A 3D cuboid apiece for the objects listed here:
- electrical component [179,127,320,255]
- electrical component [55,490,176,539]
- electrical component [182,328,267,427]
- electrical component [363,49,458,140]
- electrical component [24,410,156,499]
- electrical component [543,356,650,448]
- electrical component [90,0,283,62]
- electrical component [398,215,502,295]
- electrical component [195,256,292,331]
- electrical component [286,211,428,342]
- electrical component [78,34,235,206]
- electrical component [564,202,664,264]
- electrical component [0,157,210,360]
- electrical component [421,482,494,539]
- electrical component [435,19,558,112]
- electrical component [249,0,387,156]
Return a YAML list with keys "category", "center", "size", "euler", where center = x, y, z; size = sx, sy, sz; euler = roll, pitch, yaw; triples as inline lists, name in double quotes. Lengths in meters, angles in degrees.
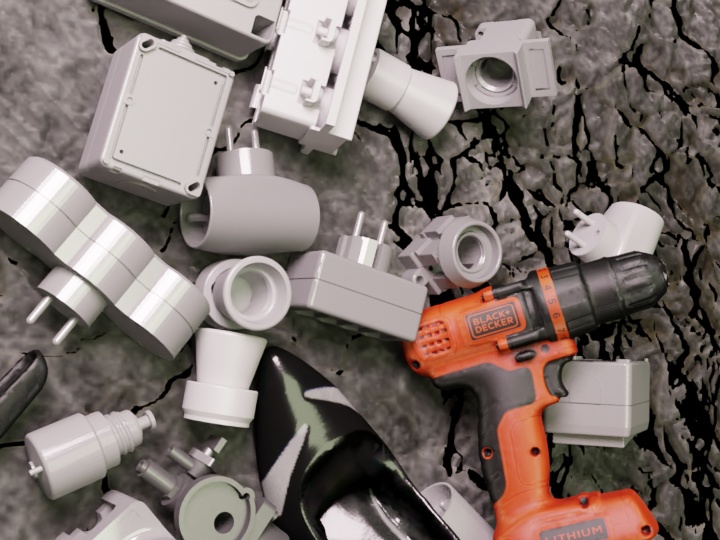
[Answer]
- category: "electrical component"
  center: [-0.071, -0.052, 0.674]
  size: [0.077, 0.043, 0.079]
  euler: [1, 76, -35]
- category: "electrical component"
  center: [-0.126, 0.179, 0.624]
  size: [0.050, 0.056, 0.089]
  euler: [-42, 108, -25]
- category: "electrical component"
  center: [-0.083, 0.066, 0.660]
  size: [0.045, 0.045, 0.055]
  euler: [13, 82, -29]
- category: "electrical component"
  center: [0.029, -0.123, 0.736]
  size: [0.065, 0.044, 0.044]
  euler: [25, 76, -22]
- category: "electrical component"
  center: [-0.155, 0.101, 0.619]
  size: [0.078, 0.040, 0.040]
  euler: [-22, 99, -29]
- category: "electrical component"
  center: [0.175, 0.094, 0.785]
  size: [0.096, 0.062, 0.061]
  euler: [9, 82, -65]
- category: "electrical component"
  center: [-0.098, -0.199, 0.656]
  size: [0.109, 0.056, 0.108]
  euler: [19, 79, -28]
- category: "electrical component"
  center: [0.065, -0.011, 0.743]
  size: [0.066, 0.055, 0.048]
  euler: [-45, 109, -24]
- category: "electrical component"
  center: [-0.074, 0.015, 0.662]
  size: [0.045, 0.055, 0.045]
  euler: [1, 87, -30]
- category: "electrical component"
  center: [0.000, 0.000, 0.709]
  size: [0.083, 0.047, 0.075]
  euler: [20, 79, -27]
- category: "electrical component"
  center: [-0.120, -0.092, 0.636]
  size: [0.062, 0.061, 0.096]
  euler: [20, 78, -28]
- category: "electrical component"
  center: [0.187, -0.018, 0.821]
  size: [0.079, 0.043, 0.077]
  euler: [32, 73, -25]
- category: "electrical component"
  center: [-0.158, 0.008, 0.615]
  size: [0.138, 0.052, 0.073]
  euler: [44, 68, -21]
- category: "electrical component"
  center: [0.072, 0.190, 0.746]
  size: [0.081, 0.043, 0.043]
  euler: [47, 67, -20]
- category: "electrical component"
  center: [0.099, -0.146, 0.760]
  size: [0.063, 0.081, 0.042]
  euler: [-61, 144, -48]
- category: "electrical component"
  center: [-0.026, -0.144, 0.688]
  size: [0.063, 0.079, 0.121]
  euler: [16, 80, -12]
